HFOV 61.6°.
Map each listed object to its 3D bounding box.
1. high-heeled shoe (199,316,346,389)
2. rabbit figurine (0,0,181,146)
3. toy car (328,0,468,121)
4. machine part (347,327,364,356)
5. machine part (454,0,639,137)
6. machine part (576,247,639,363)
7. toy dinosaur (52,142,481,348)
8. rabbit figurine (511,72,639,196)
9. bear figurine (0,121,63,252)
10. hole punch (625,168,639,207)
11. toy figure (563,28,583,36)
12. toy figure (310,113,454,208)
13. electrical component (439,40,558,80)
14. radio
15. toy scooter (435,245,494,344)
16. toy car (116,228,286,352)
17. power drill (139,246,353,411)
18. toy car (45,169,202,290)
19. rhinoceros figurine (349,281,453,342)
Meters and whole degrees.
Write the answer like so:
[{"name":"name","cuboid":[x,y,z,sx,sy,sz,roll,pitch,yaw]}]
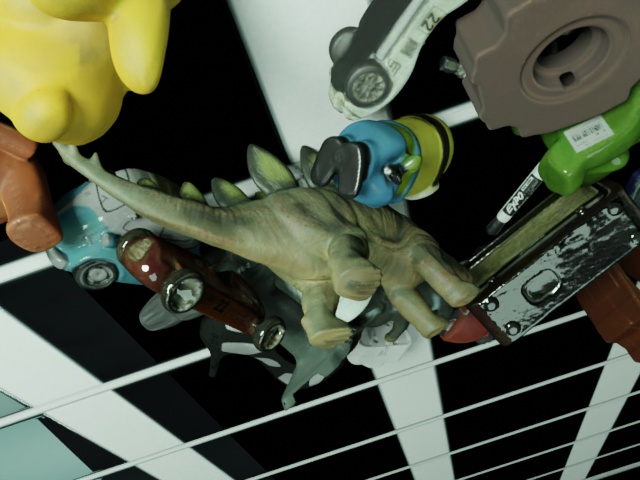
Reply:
[{"name":"high-heeled shoe","cuboid":[-0.054,0.136,0.768,0.249,0.086,0.145,2,122,-31]},{"name":"rabbit figurine","cuboid":[-0.153,-0.155,0.358,0.173,0.162,0.121,-46,122,5]},{"name":"toy car","cuboid":[0.071,-0.186,0.437,0.056,0.074,0.201,15,130,-32]},{"name":"machine part","cuboid":[-0.011,0.102,0.712,0.139,0.039,0.084,34,127,11]},{"name":"machine part","cuboid":[0.201,-0.161,0.445,0.179,0.056,0.179,-6,148,-4]},{"name":"machine part","cuboid":[0.466,0.072,0.768,0.201,0.201,0.087,2,138,-22]},{"name":"toy dinosaur","cuboid":[-0.001,-0.002,0.519,0.471,0.199,0.105,13,126,-39]},{"name":"rabbit figurine","cuboid":[0.294,-0.121,0.586,0.159,0.121,0.170,-37,154,12]},{"name":"bear figurine","cuboid":[-0.299,-0.072,0.401,0.120,0.132,0.195,-22,146,2]},{"name":"hole punch","cuboid":[0.473,-0.061,0.726,0.116,0.092,0.142,-39,142,-21]},{"name":"toy figure","cuboid":[0.195,-0.218,0.458,0.154,0.064,0.058,10,170,-22]},{"name":"toy figure","cuboid":[0.070,-0.077,0.510,0.180,0.082,0.089,-10,146,-54]},{"name":"electrical component","cuboid":[0.175,-0.173,0.511,0.102,0.045,0.078,13,130,-31]},{"name":"radio","cuboid":[0.275,0.021,0.664,0.229,0.131,0.073,-42,98,12]},{"name":"toy scooter","cuboid":[0.257,0.097,0.801,0.135,0.075,0.183,22,125,-7]},{"name":"toy car","cuboid":[-0.101,0.048,0.504,0.053,0.089,0.202,-57,143,-5]},{"name":"power drill","cuboid":[-0.079,0.096,0.638,0.232,0.207,0.086,-41,175,16]},{"name":"toy car","cuboid":[-0.175,-0.013,0.524,0.161,0.109,0.103,16,122,-39]},{"name":"rhinoceros figurine","cuboid":[0.103,0.085,0.755,0.190,0.073,0.112,-8,140,-11]}]
